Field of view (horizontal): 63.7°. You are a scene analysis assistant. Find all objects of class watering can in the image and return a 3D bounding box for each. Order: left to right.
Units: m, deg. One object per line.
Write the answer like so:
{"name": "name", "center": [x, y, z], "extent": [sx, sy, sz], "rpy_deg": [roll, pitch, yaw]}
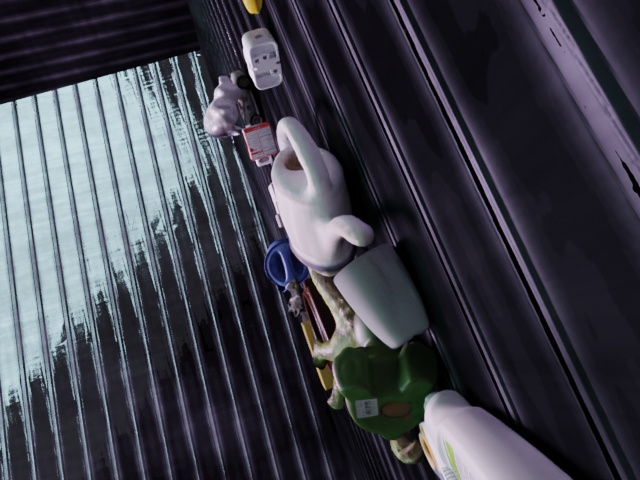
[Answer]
{"name": "watering can", "center": [0.002, -0.037, 0.727], "extent": [0.355, 0.104, 0.219], "rpy_deg": [-118, 11, -49]}

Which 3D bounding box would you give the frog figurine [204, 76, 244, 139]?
{"name": "frog figurine", "center": [-0.267, -0.361, 1.399], "extent": [0.139, 0.122, 0.157], "rpy_deg": [-92, -11, -73]}

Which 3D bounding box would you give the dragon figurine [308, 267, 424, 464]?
{"name": "dragon figurine", "center": [0.082, 0.189, 0.851], "extent": [0.243, 0.123, 0.407], "rpy_deg": [2, 114, 62]}
